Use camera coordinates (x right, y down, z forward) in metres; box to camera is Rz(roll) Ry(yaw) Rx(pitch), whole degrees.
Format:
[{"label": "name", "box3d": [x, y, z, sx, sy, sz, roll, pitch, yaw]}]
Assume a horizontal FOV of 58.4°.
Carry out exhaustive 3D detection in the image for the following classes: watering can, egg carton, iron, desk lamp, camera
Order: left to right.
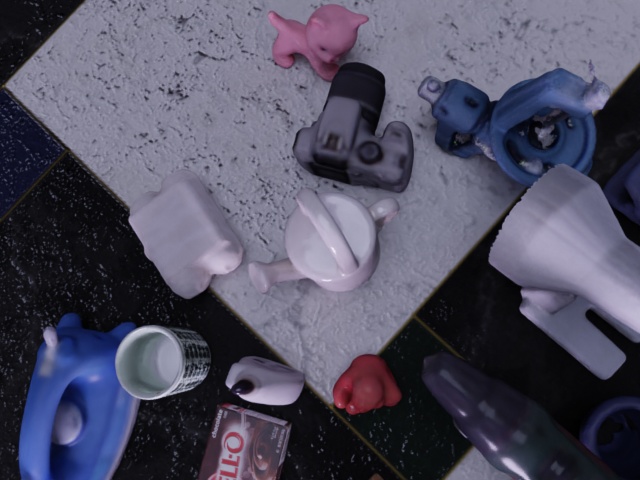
[{"label": "iron", "box3d": [-0.294, 0.216, 0.655, 0.118, 0.141, 0.258, 6, 81, 9]}, {"label": "egg carton", "box3d": [-0.168, -0.008, 0.714, 0.107, 0.069, 0.150, -36, 77, 1]}, {"label": "watering can", "box3d": [0.007, 0.004, 0.624, 0.100, 0.194, 0.173, 38, 87, 13]}, {"label": "camera", "box3d": [0.050, -0.141, 0.691, 0.143, 0.101, 0.137, 14, 82, 10]}, {"label": "desk lamp", "box3d": [0.268, 0.038, 0.573, 0.203, 0.214, 0.118, 42, 88, 13]}]

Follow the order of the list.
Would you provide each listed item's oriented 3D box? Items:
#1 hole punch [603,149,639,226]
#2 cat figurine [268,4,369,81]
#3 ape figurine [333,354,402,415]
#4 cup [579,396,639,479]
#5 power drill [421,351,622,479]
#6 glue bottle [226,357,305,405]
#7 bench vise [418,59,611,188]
[{"label": "hole punch", "box3d": [0.393, -0.065, 0.636, 0.101, 0.091, 0.109, 43, 88, 13]}, {"label": "cat figurine", "box3d": [-0.005, -0.257, 0.710, 0.127, 0.118, 0.067, 18, 83, 11]}, {"label": "ape figurine", "box3d": [0.053, 0.167, 0.641, 0.077, 0.092, 0.076, 16, 83, 10]}, {"label": "cup", "box3d": [0.323, 0.208, 0.596, 0.117, 0.095, 0.092, 7, 81, 9]}, {"label": "power drill", "box3d": [0.189, 0.190, 0.559, 0.229, 0.208, 0.075, 38, 87, 12]}, {"label": "glue bottle", "box3d": [-0.067, 0.154, 0.618, 0.078, 0.173, 0.037, 18, 83, 11]}, {"label": "bench vise", "box3d": [0.202, -0.123, 0.607, 0.207, 0.220, 0.121, 8, 81, 9]}]
